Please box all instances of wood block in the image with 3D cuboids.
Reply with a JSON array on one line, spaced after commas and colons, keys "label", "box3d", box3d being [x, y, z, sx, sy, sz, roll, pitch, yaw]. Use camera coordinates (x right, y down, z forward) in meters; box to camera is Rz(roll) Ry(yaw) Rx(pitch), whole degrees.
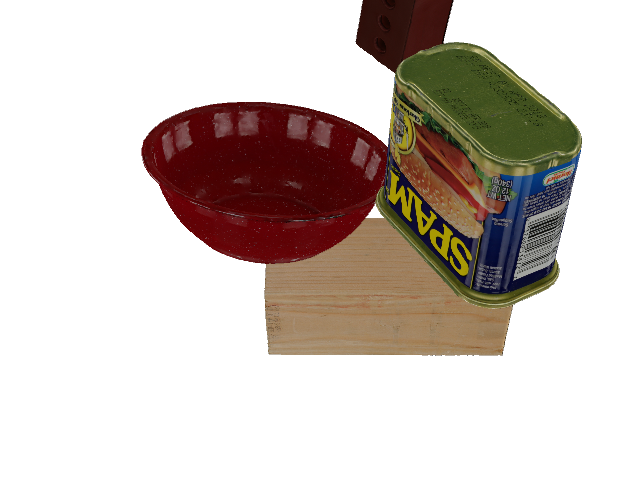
[{"label": "wood block", "box3d": [0.057, 0.041, 0.937, 0.206, 0.091, 0.090, 0, -42, 1]}]

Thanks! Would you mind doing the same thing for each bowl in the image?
[{"label": "bowl", "box3d": [-0.033, -0.032, 0.684, 0.162, 0.055, 0.162, 5, 30, -3]}]

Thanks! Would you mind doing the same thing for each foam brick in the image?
[{"label": "foam brick", "box3d": [0.067, -0.179, 0.835, 0.051, 0.078, 0.053, -33, 61, -30]}]

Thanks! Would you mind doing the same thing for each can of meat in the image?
[{"label": "can of meat", "box3d": [0.073, -0.033, 0.506, 0.057, 0.084, 0.102, -20, 47, -23]}]
